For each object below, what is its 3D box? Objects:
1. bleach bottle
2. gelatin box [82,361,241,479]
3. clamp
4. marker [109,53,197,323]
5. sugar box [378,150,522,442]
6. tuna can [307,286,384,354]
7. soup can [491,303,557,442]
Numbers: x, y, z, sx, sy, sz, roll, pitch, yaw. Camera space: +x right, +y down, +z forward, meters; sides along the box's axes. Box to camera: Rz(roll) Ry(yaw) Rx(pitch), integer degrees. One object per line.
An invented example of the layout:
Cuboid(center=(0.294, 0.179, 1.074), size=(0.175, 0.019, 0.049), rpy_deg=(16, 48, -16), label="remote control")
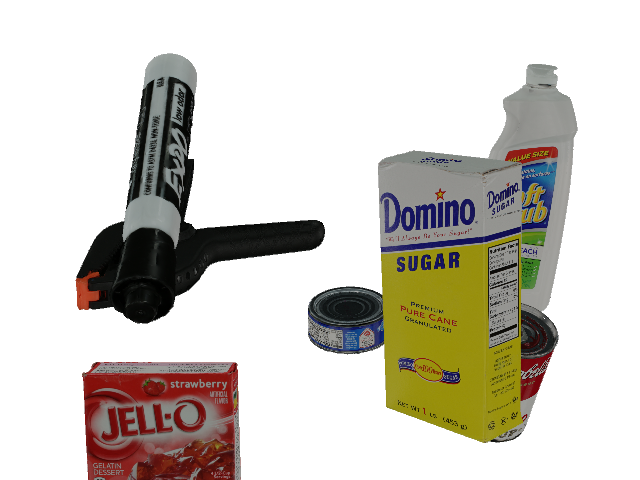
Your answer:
Cuboid(center=(0.204, -0.056, 1.100), size=(0.103, 0.251, 0.068), rpy_deg=(9, 20, 15), label="bleach bottle")
Cuboid(center=(-0.092, 0.109, 0.624), size=(0.089, 0.073, 0.030), rpy_deg=(0, 8, 4), label="gelatin box")
Cuboid(center=(-0.123, -0.004, 0.879), size=(0.209, 0.036, 0.165), rpy_deg=(-26, 43, -38), label="clamp")
Cuboid(center=(-0.052, -0.020, 0.345), size=(0.020, 0.020, 0.121), rpy_deg=(0, 43, -3), label="marker")
Cuboid(center=(0.084, 0.034, 0.697), size=(0.048, 0.176, 0.094), rpy_deg=(-18, 19, -39), label="sugar box")
Cuboid(center=(0.029, 0.081, 1.096), size=(0.086, 0.034, 0.086), rpy_deg=(-2, 25, 1), label="tuna can")
Cuboid(center=(0.152, 0.111, 0.896), size=(0.068, 0.102, 0.068), rpy_deg=(7, 36, -5), label="soup can")
